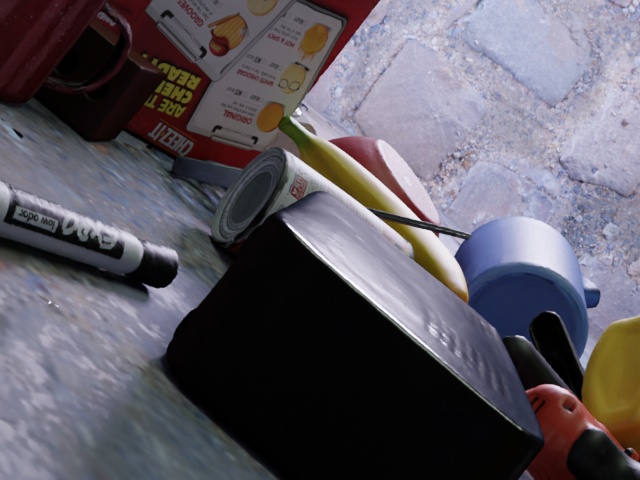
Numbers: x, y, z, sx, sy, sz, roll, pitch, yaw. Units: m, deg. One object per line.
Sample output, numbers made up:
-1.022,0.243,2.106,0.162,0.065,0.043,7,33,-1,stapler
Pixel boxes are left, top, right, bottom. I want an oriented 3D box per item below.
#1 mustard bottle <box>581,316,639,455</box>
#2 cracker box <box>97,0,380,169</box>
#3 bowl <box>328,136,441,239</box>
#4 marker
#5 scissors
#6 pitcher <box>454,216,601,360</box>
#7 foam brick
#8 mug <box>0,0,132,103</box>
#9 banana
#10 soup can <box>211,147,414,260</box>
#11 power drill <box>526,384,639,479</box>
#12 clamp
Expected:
0.238,0.143,0.685,0.191,0.058,0.096,50,40,-24,mustard bottle
-0.060,-0.162,0.729,0.072,0.214,0.164,44,9,38,cracker box
0.056,-0.034,0.919,0.162,0.055,0.162,48,17,-20,bowl
-0.093,-0.001,0.406,0.020,0.020,0.121,45,9,30,marker
-0.012,-0.028,0.675,0.202,0.016,0.096,16,4,39,scissors
0.168,0.055,0.970,0.145,0.149,0.242,55,12,0,pitcher
-0.139,-0.101,0.618,0.078,0.053,0.051,39,8,1,foam brick
-0.152,-0.119,0.550,0.117,0.081,0.093,34,10,-36,mug
0.041,-0.011,0.730,0.198,0.037,0.069,46,17,31,banana
-0.004,0.001,0.625,0.102,0.068,0.068,36,9,-25,soup can
0.198,0.160,0.552,0.184,0.057,0.188,45,-15,-33,power drill
0.168,0.124,0.691,0.120,0.039,0.171,0,58,-57,clamp
